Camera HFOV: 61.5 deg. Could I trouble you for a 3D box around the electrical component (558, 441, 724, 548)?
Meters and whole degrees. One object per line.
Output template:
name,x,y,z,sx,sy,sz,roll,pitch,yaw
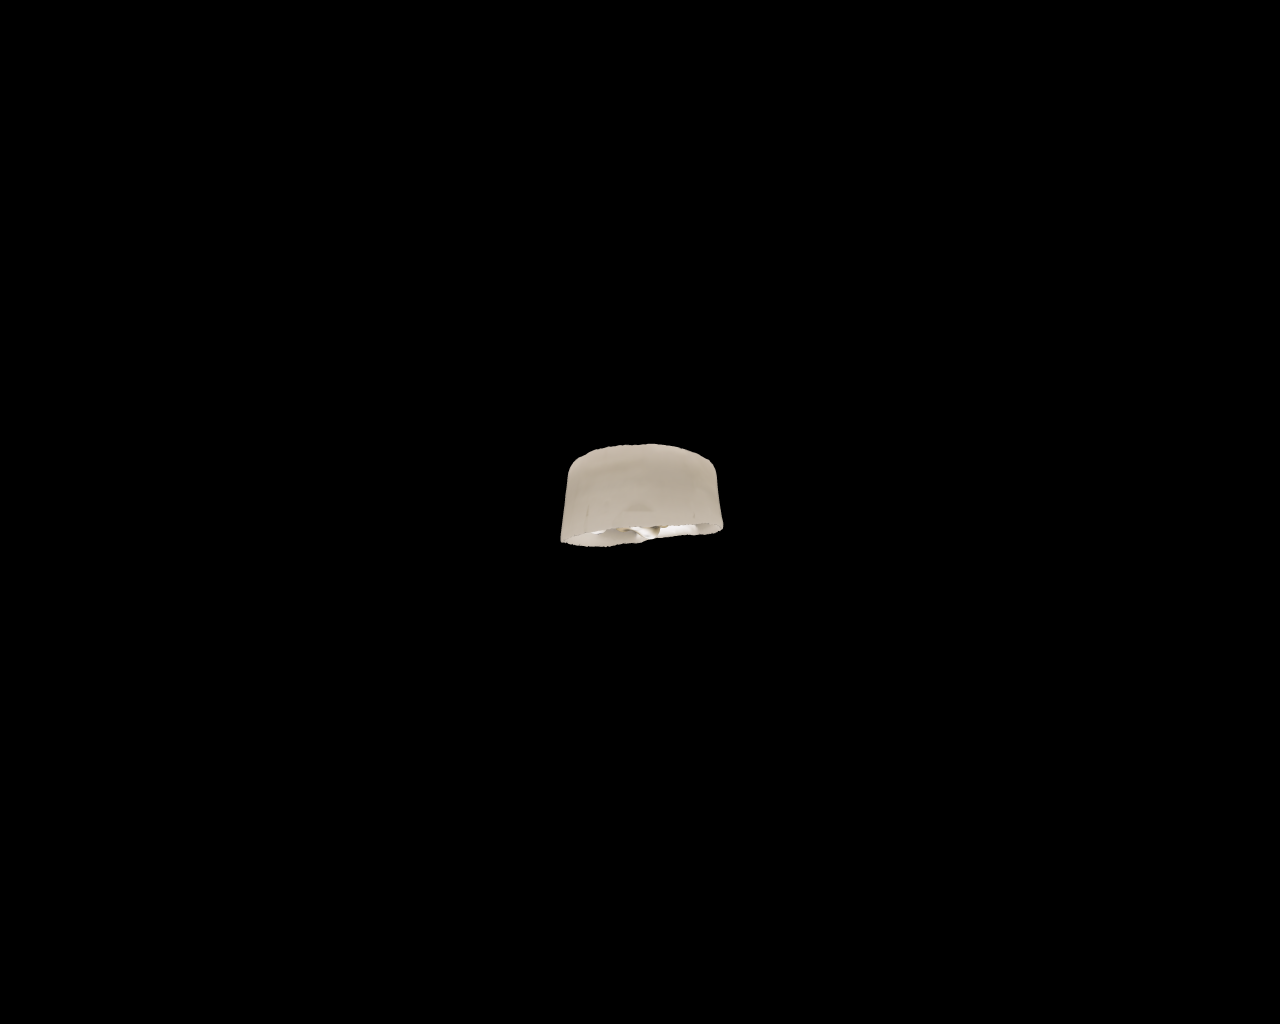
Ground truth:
electrical component,0.001,-0.003,0.650,0.099,0.064,0.099,0,-19,0
